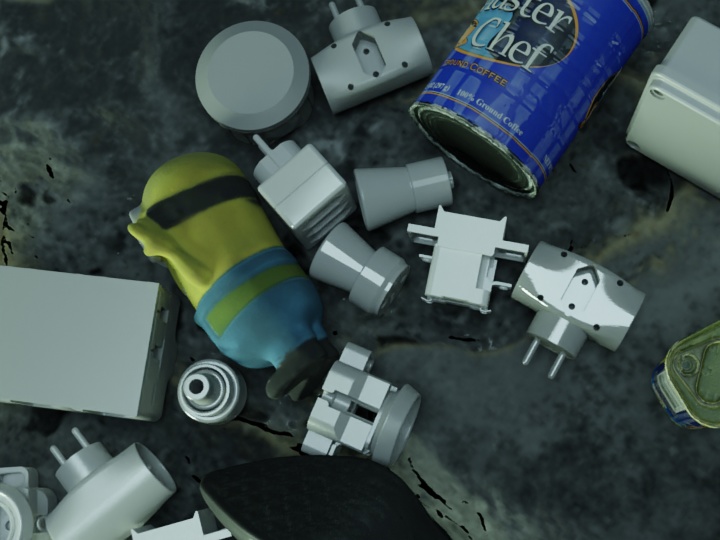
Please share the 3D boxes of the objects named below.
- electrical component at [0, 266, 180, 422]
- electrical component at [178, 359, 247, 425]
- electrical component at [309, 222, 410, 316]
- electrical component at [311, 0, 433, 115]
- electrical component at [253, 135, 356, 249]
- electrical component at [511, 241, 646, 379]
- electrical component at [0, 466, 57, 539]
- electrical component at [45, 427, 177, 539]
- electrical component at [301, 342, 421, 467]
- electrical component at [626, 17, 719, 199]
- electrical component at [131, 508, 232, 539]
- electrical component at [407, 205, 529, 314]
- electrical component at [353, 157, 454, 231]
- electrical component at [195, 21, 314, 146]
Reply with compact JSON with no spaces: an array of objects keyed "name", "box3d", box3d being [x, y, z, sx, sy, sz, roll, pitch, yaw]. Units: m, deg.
[{"name":"electrical component","box3d":[-0.207,0.049,0.736,0.150,0.061,0.089,6,79,8]},{"name":"electrical component","box3d":[-0.101,0.080,0.718,0.043,0.062,0.043,-1,79,7]},{"name":"electrical component","box3d":[0.000,0.000,0.732,0.055,0.045,0.045,32,84,11]},{"name":"electrical component","box3d":[0.002,-0.160,0.765,0.077,0.043,0.079,-22,77,2]},{"name":"electrical component","box3d":[-0.047,-0.062,0.739,0.047,0.065,0.076,-41,77,-3]},{"name":"electrical component","box3d":[0.135,0.033,0.710,0.077,0.043,0.079,28,83,11]},{"name":"electrical component","box3d":[-0.239,0.171,0.717,0.058,0.057,0.078,-5,78,5]},{"name":"electrical component","box3d":[-0.177,0.143,0.723,0.077,0.044,0.079,-40,77,-2]},{"name":"electrical component","box3d":[0.004,0.095,0.706,0.057,0.058,0.078,22,82,13]},{"name":"electrical component","box3d":[0.237,-0.095,0.692,0.109,0.108,0.056,33,81,12]},{"name":"electrical component","box3d":[-0.116,0.194,0.707,0.081,0.042,0.063,-17,81,3]},{"name":"electrical component","box3d":[0.071,-0.006,0.726,0.081,0.042,0.063,11,82,9]},{"name":"electrical component","box3d":[0.032,-0.055,0.742,0.065,0.044,0.044,-13,77,-1]},{"name":"electrical component","box3d":[-0.072,-0.131,0.763,0.080,0.051,0.080,-1,78,6]}]
